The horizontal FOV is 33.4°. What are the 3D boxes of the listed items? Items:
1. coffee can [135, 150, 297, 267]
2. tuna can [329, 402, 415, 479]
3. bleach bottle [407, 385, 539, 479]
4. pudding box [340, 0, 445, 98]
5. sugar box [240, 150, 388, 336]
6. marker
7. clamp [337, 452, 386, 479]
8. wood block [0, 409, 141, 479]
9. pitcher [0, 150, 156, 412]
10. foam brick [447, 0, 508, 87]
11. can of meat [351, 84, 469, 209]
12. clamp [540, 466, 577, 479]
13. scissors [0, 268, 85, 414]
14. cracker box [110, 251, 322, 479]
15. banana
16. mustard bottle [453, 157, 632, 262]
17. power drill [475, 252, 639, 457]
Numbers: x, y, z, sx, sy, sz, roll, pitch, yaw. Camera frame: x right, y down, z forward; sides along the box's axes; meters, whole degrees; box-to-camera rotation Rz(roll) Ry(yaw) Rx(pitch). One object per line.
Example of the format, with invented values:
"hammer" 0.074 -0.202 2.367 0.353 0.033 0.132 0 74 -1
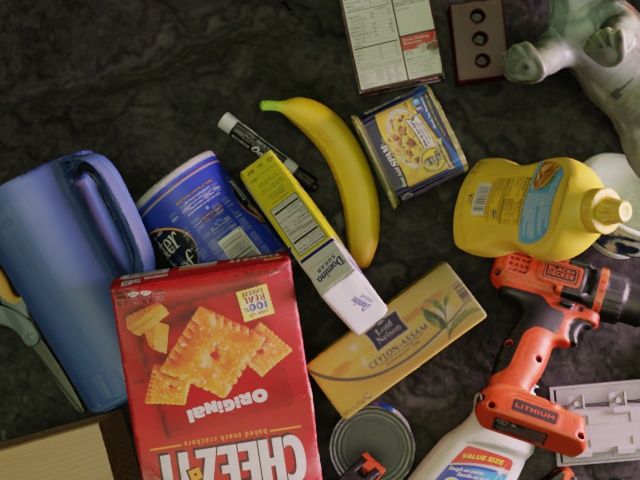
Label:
"coffee can" -0.104 -0.003 1.054 0.103 0.103 0.140 -39 88 4
"tuna can" 0.053 0.208 1.078 0.086 0.033 0.086 0 91 5
"bleach bottle" 0.133 0.242 1.059 0.102 0.068 0.251 31 90 2
"pudding box" 0.072 -0.207 1.071 0.090 0.039 0.113 -11 88 6
"sugar box" -0.006 0.001 1.010 0.048 0.093 0.176 -39 53 1
"marker" -0.052 -0.088 1.091 0.121 0.020 0.020 37 93 3
"clamp" -0.003 0.280 1.021 0.039 0.120 0.171 35 100 16
"wood block" -0.296 0.247 1.079 0.206 0.090 0.091 -16 89 5
"pitcher" -0.226 0.039 1.049 0.145 0.149 0.243 -28 92 -8
"foam brick" 0.157 -0.195 1.057 0.053 0.051 0.078 -7 90 4
"can of meat" 0.089 -0.094 1.061 0.084 0.057 0.102 -26 88 3
"clamp" 0.204 0.325 1.066 0.164 0.036 0.210 12 91 4
"scissors" -0.321 0.100 1.116 0.096 0.016 0.202 -19 89 6
"cracker box" -0.092 0.128 0.971 0.164 0.072 0.214 -8 97 -3
"banana" 0.016 -0.069 1.075 0.069 0.037 0.198 -32 91 -3
"mustard bottle" 0.208 -0.029 0.988 0.058 0.192 0.096 24 80 -31
"power drill" 0.236 0.106 1.016 0.184 0.057 0.187 15 63 14
